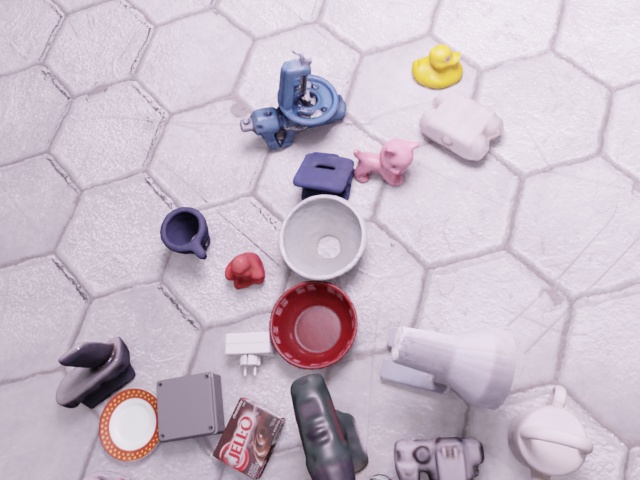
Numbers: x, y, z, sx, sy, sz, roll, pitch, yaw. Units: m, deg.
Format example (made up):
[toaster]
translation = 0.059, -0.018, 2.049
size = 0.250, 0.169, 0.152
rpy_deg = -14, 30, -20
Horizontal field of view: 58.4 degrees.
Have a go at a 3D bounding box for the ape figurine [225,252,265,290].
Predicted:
[ape figurine]
translation = -0.143, 0.054, 1.083
size = 0.077, 0.092, 0.076
rpy_deg = 23, 77, 17

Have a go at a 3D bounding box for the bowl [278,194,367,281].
[bowl]
translation = 0.010, 0.004, 1.081
size = 0.167, 0.075, 0.167
rpy_deg = -3, 71, 9

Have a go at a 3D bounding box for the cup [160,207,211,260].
[cup]
translation = -0.244, 0.001, 1.117
size = 0.092, 0.095, 0.117
rpy_deg = -40, 69, -4

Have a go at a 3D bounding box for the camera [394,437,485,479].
[camera]
translation = 0.192, 0.385, 0.906
size = 0.143, 0.101, 0.137
rpy_deg = -6, 71, 8

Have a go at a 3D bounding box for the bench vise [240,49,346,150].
[bench vise]
translation = -0.056, -0.260, 1.104
size = 0.207, 0.220, 0.121
rpy_deg = -37, 69, -3

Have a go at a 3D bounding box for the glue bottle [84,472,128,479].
[glue bottle]
translation = -0.378, 0.420, 0.959
size = 0.078, 0.173, 0.037
rpy_deg = 12, 74, 14

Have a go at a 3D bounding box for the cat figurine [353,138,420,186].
[cat figurine]
translation = 0.124, -0.157, 1.091
size = 0.127, 0.118, 0.067
rpy_deg = 6, 73, 12

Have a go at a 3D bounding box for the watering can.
[watering can]
translation = 0.346, 0.308, 0.854
size = 0.101, 0.194, 0.173
rpy_deg = -8, 70, 8

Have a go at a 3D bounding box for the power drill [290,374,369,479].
[power drill]
translation = 0.022, 0.328, 0.898
size = 0.075, 0.209, 0.229
rpy_deg = -23, 69, 2

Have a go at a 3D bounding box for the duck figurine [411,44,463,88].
[duck figurine]
translation = 0.237, -0.359, 1.156
size = 0.104, 0.086, 0.077
rpy_deg = 4, 72, 12

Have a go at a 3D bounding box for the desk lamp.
[desk lamp]
translation = 0.194, 0.193, 0.910
size = 0.203, 0.214, 0.118
rpy_deg = 10, 74, 13

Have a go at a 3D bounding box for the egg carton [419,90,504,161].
[egg carton]
translation = 0.272, -0.222, 1.112
size = 0.150, 0.069, 0.107
rpy_deg = 34, 81, 19

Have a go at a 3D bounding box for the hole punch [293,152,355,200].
[hole punch]
translation = 0.008, -0.126, 1.116
size = 0.108, 0.091, 0.101
rpy_deg = 10, 74, 13

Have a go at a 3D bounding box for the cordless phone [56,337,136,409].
[cordless phone]
translation = -0.432, 0.232, 1.025
size = 0.147, 0.185, 0.094
rpy_deg = -41, 69, -5
